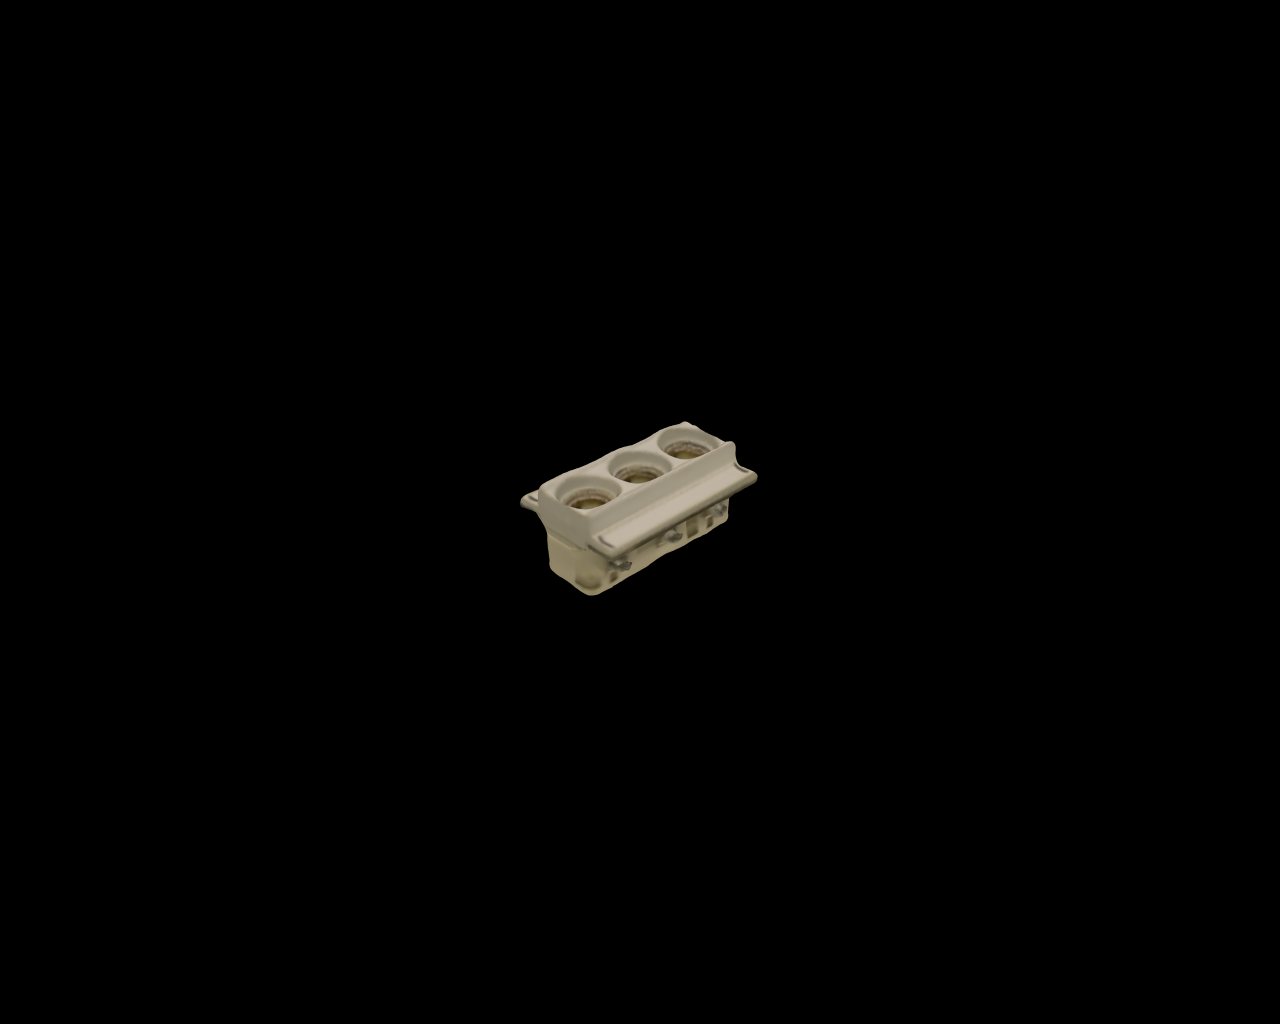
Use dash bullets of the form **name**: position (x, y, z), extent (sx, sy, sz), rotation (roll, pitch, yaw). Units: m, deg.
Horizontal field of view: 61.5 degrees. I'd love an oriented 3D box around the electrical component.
- **electrical component**: position (0.001, -0.003, 0.650), extent (0.121, 0.063, 0.079), rotation (-27, 42, -36)
